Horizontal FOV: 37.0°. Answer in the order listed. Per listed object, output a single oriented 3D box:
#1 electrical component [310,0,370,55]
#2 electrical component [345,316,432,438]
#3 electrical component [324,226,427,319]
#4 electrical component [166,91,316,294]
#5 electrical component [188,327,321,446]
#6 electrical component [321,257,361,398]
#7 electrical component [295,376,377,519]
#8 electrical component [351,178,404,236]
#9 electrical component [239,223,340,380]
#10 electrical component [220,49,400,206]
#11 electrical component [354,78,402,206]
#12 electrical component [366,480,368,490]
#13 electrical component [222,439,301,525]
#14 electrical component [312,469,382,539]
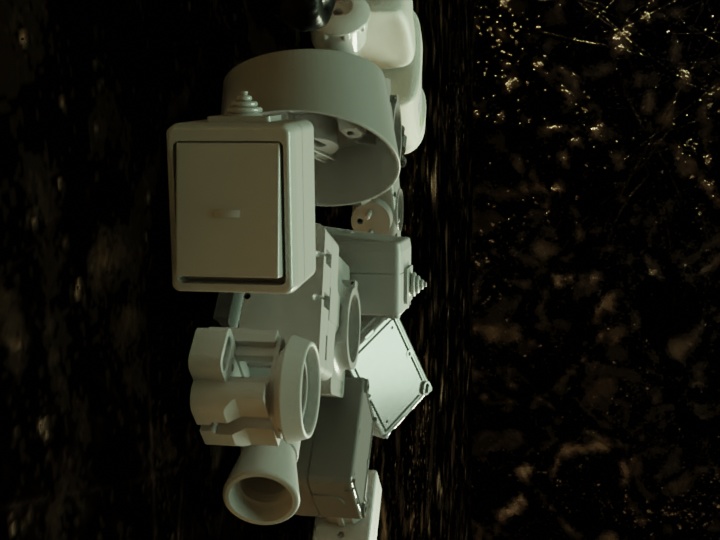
[{"bbox_3d":[-0.016,-0.177,0.816,0.062,0.048,0.048,90,6,-55],"label":"electrical component"},{"bbox_3d":[0.000,0.070,0.821,0.062,0.061,0.096,-43,123,-31],"label":"electrical component"},{"bbox_3d":[0.000,0.000,0.772,0.062,0.096,0.061,-31,121,-79],"label":"electrical component"},{"bbox_3d":[-0.058,-0.038,0.524,0.061,0.062,0.096,-48,138,-76],"label":"electrical component"},{"bbox_3d":[-0.054,0.063,0.577,0.078,0.057,0.058,80,15,-49],"label":"electrical component"},{"bbox_3d":[-0.031,0.038,0.713,0.050,0.056,0.089,48,44,-77],"label":"electrical component"},{"bbox_3d":[-0.025,0.116,0.748,0.061,0.061,0.096,78,16,-53],"label":"electrical component"},{"bbox_3d":[0.014,-0.051,1.007,0.079,0.044,0.077,-62,152,-68],"label":"electrical component"},{"bbox_3d":[-0.042,0.021,0.661,0.055,0.050,0.089,51,40,-76],"label":"electrical component"},{"bbox_3d":[-0.029,-0.078,0.591,0.099,0.099,0.064,55,31,-74],"label":"electrical component"},{"bbox_3d":[-0.009,-0.100,0.812,0.150,0.062,0.089,-43,134,-77],"label":"electrical component"},{"bbox_3d":[-0.021,0.151,0.815,0.055,0.047,0.055,1,90,-81],"label":"electrical component"},{"bbox_3d":[-0.054,0.111,0.635,0.065,0.044,0.044,-84,170,-55],"label":"electrical component"},{"bbox_3d":[-0.012,0.191,0.872,0.076,0.047,0.065,78,17,-54],"label":"electrical component"}]
